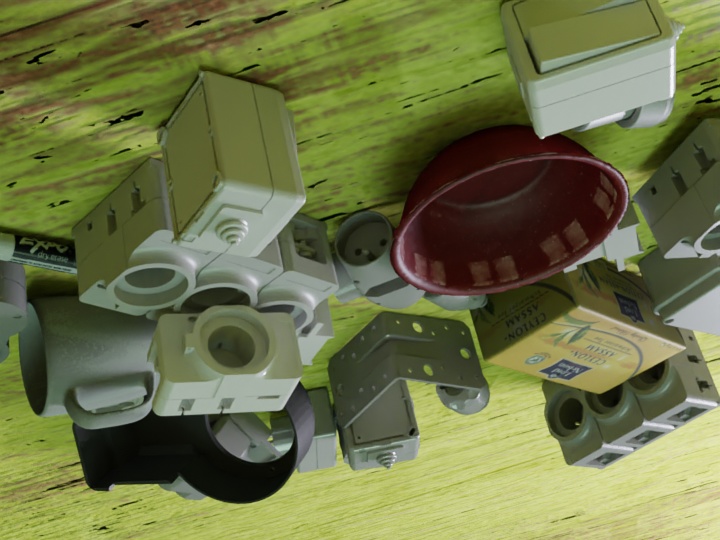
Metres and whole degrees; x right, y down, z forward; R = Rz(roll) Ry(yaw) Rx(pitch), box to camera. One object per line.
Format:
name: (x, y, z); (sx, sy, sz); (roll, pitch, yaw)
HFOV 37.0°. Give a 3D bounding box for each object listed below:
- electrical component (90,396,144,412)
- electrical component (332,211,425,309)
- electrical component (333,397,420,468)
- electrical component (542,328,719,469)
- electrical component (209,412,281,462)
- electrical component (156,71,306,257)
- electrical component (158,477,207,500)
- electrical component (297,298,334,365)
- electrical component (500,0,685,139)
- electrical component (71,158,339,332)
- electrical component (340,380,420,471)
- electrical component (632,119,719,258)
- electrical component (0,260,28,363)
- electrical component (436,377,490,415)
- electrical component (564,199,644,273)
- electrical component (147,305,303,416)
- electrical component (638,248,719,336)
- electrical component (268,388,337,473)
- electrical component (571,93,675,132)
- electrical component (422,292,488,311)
electrical component: (-0.196, 0.080, 0.822); (0.055, 0.047, 0.055); (-10, 150, -6)
electrical component: (0.000, 0.000, 0.770); (0.079, 0.043, 0.077); (-21, 149, 14)
electrical component: (0.016, 0.151, 1.020); (0.080, 0.051, 0.080); (-10, 150, -6)
electrical component: (0.250, 0.117, 1.018); (0.062, 0.089, 0.150); (13, 141, -37)
electrical component: (-0.116, 0.152, 0.944); (0.081, 0.063, 0.042); (46, 127, -8)
electrical component: (-0.069, -0.052, 0.602); (0.061, 0.096, 0.062); (9, 143, -34)
electrical component: (-0.142, 0.177, 0.998); (0.095, 0.053, 0.059); (18, 138, -42)
electrical component: (-0.060, 0.042, 0.818); (0.064, 0.042, 0.081); (5, 145, -26)
electrical component: (0.132, -0.126, 0.594); (0.096, 0.061, 0.061); (-17, 150, 7)
electrical component: (-0.099, -0.003, 0.707); (0.150, 0.061, 0.089); (19, 137, -43)
electrical component: (0.015, 0.133, 0.945); (0.062, 0.096, 0.061); (-10, 149, -6)
electrical component: (0.286, -0.054, 0.761); (0.150, 0.061, 0.089); (-3, 148, -28)
electrical component: (-0.264, 0.055, 0.727); (0.052, 0.073, 0.138); (7, 144, -31)
electrical component: (0.101, 0.114, 1.001); (0.043, 0.043, 0.062); (-26, 149, 20)
electrical component: (0.170, -0.031, 0.788); (0.064, 0.042, 0.081); (-18, 149, 10)
electrical component: (-0.088, 0.059, 0.699); (0.089, 0.050, 0.055); (0, 147, -22)
electrical component: (0.298, 0.010, 0.891); (0.113, 0.057, 0.078); (12, 142, -36)
electrical component: (-0.063, 0.153, 0.996); (0.076, 0.047, 0.083); (-9, 150, -7)
electrical component: (0.155, -0.107, 0.651); (0.055, 0.045, 0.045); (-5, 149, -15)
electrical component: (0.073, 0.012, 0.822); (0.040, 0.040, 0.078); (-29, 147, 25)
